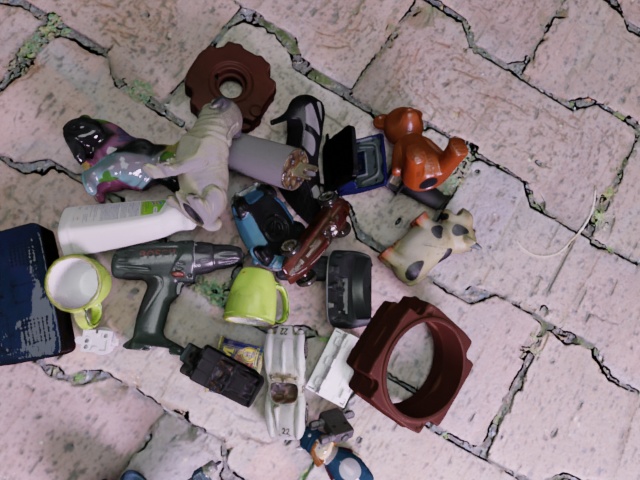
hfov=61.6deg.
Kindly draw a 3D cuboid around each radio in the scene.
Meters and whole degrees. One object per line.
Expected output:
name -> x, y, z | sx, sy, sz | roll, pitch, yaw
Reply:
radio -> -0.514, 0.096, 0.918 | 0.131, 0.073, 0.229 | -14, 81, -9

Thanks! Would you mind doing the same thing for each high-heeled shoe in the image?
high-heeled shoe -> -0.016, -0.157, 1.051 | 0.145, 0.086, 0.248 | -28, 104, -42

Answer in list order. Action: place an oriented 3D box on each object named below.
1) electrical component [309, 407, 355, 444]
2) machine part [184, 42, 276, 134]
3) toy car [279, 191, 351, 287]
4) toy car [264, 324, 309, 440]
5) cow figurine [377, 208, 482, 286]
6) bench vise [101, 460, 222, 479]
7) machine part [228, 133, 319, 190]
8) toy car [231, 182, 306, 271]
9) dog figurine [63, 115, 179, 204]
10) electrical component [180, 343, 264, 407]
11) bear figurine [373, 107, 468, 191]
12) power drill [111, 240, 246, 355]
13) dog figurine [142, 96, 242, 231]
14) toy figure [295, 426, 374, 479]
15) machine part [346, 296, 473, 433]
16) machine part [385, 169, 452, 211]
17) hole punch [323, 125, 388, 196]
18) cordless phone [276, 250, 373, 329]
electrical component -> 0.030, 0.330, 0.954 | 0.094, 0.063, 0.021 | -5, 120, -33
machine part -> -0.173, -0.296, 1.044 | 0.179, 0.056, 0.179 | 2, 78, -8
toy car -> -0.002, -0.003, 0.953 | 0.202, 0.053, 0.089 | -54, 135, -38
toy car -> -0.059, 0.248, 0.942 | 0.074, 0.056, 0.201 | 0, 92, 13
cow figurine -> 0.220, 0.010, 1.032 | 0.195, 0.085, 0.127 | -42, 89, -10
bench vise -> -0.258, 0.452, 0.867 | 0.241, 0.129, 0.223 | -34, 85, -5
machine part -> -0.110, -0.146, 0.977 | 0.244, 0.079, 0.079 | 20, 76, 29
toy car -> -0.105, -0.017, 0.977 | 0.109, 0.103, 0.161 | -38, 95, -33
dog figurine -> -0.326, -0.159, 0.975 | 0.219, 0.108, 0.191 | -22, 81, -16
electrical component -> -0.162, 0.212, 0.865 | 0.134, 0.115, 0.058 | 30, 74, -8
bear figurine -> 0.183, -0.196, 1.023 | 0.120, 0.131, 0.196 | -8, 64, -10
power drill -> -0.256, 0.100, 0.950 | 0.232, 0.086, 0.207 | 6, 83, -6
dog figurine -> -0.178, -0.133, 0.924 | 0.190, 0.121, 0.172 | -46, 128, -25
toy figure -> 0.026, 0.385, 0.953 | 0.154, 0.057, 0.064 | 40, 38, 2
machine part -> 0.163, 0.218, 0.949 | 0.201, 0.087, 0.201 | 42, 74, -26
machine part -> 0.195, -0.105, 1.073 | 0.139, 0.039, 0.084 | 29, 69, 0
hole punch -> 0.065, -0.146, 1.028 | 0.092, 0.116, 0.142 | 2, 77, -32
cordless phone -> 0.007, 0.090, 1.000 | 0.184, 0.088, 0.146 | 1, 81, 3
